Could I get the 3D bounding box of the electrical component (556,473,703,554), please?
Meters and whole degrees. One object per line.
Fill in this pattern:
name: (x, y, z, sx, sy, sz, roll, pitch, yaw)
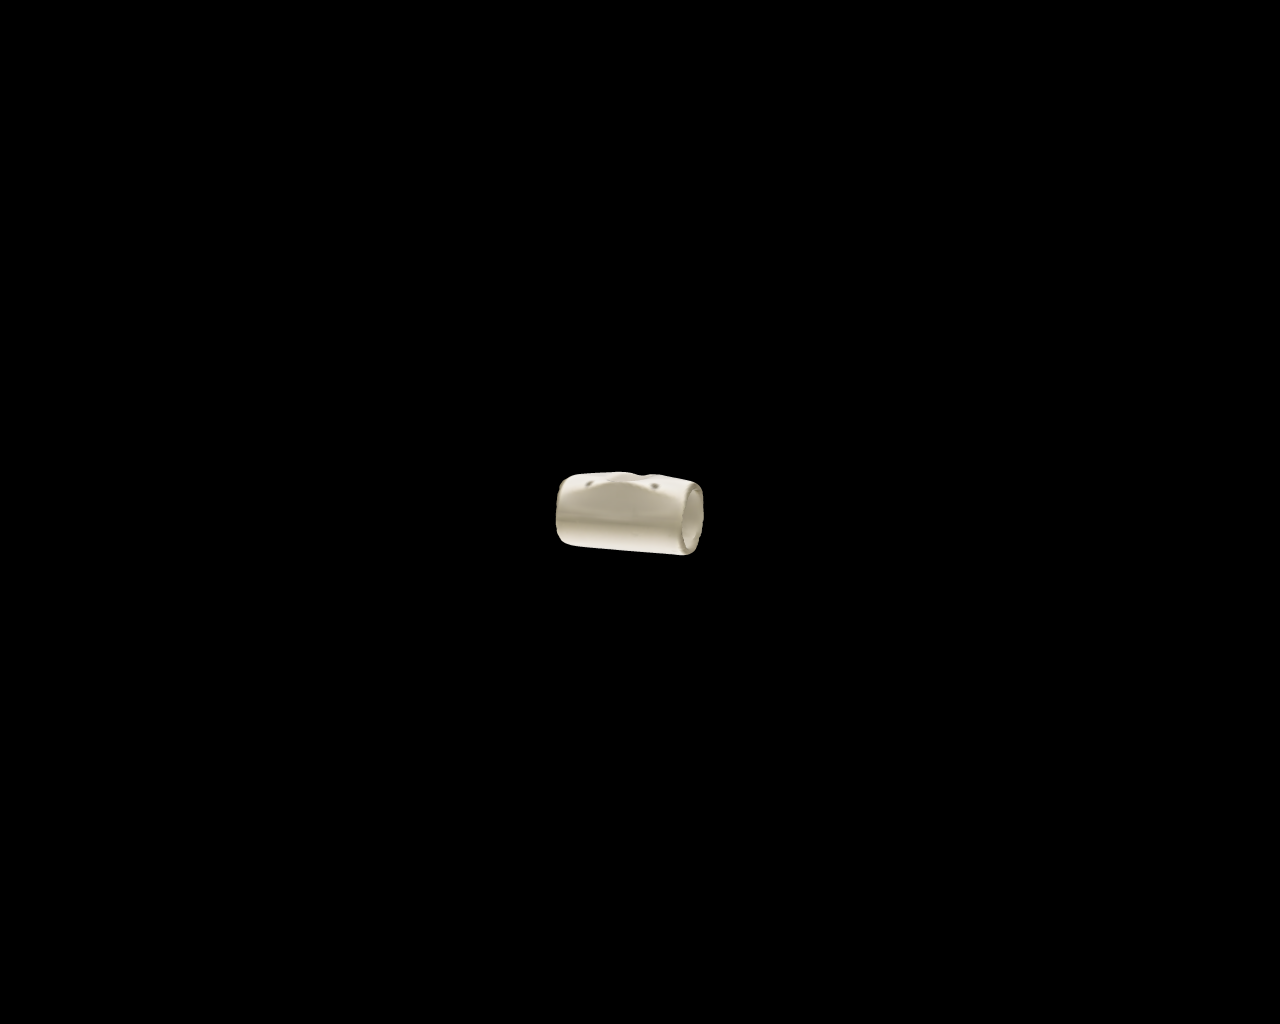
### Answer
electrical component: (0.001, -0.003, 0.650, 0.077, 0.043, 0.079, 4, 12, 20)
